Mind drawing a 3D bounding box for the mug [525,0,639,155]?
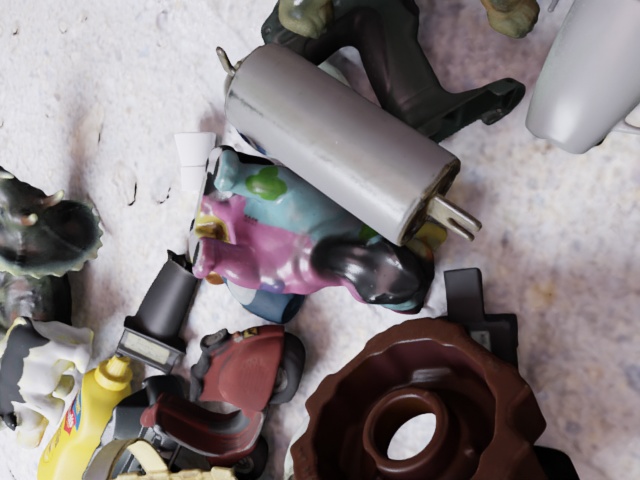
[{"bbox_3d":[0.213,-0.113,0.397,0.110,0.081,0.107,36,118,16],"label":"mug"}]

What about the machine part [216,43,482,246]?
[{"bbox_3d":[0.014,-0.073,0.401,0.243,0.079,0.079,36,107,16],"label":"machine part"}]

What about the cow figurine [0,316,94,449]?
[{"bbox_3d":[-0.337,0.168,0.621,0.167,0.098,0.068,-59,27,12],"label":"cow figurine"}]

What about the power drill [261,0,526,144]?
[{"bbox_3d":[0.080,-0.180,0.446,0.232,0.086,0.207,-32,85,5],"label":"power drill"}]

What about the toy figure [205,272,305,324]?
[{"bbox_3d":[-0.085,0.028,0.558,0.155,0.057,0.064,32,80,24],"label":"toy figure"}]

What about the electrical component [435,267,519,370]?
[{"bbox_3d":[0.128,0.082,0.457,0.075,0.047,0.119,-10,87,26],"label":"electrical component"}]

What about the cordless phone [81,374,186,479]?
[{"bbox_3d":[-0.154,0.255,0.598,0.184,0.089,0.146,31,105,11],"label":"cordless phone"}]

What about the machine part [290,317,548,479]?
[{"bbox_3d":[0.065,0.139,0.376,0.179,0.179,0.056,-20,122,26],"label":"machine part"}]

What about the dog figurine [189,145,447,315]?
[{"bbox_3d":[-0.001,-0.001,0.481,0.219,0.192,0.108,16,97,-17],"label":"dog figurine"}]

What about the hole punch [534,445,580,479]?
[{"bbox_3d":[0.136,0.214,0.417,0.116,0.142,0.092,8,100,14],"label":"hole punch"}]

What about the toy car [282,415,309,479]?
[{"bbox_3d":[-0.010,0.256,0.527,0.074,0.056,0.201,26,103,23],"label":"toy car"}]

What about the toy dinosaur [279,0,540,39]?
[{"bbox_3d":[0.015,-0.230,0.325,0.472,0.198,0.105,4,67,6],"label":"toy dinosaur"}]

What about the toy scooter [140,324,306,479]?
[{"bbox_3d":[-0.100,0.156,0.535,0.135,0.075,0.183,18,106,-11],"label":"toy scooter"}]

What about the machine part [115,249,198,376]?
[{"bbox_3d":[-0.176,0.081,0.605,0.084,0.039,0.138,23,98,2],"label":"machine part"}]

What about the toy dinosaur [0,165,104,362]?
[{"bbox_3d":[-0.377,0.093,0.678,0.192,0.131,0.404,14,104,26],"label":"toy dinosaur"}]
